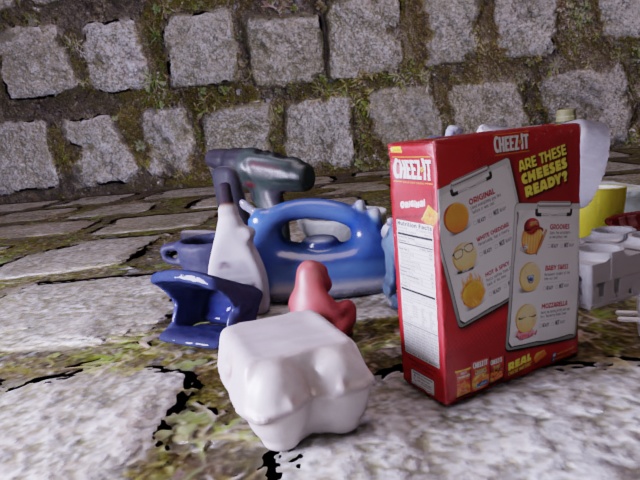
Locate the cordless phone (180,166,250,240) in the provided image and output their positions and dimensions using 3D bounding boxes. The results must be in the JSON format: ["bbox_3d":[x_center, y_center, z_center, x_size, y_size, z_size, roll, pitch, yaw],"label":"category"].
[{"bbox_3d":[-0.166,-0.029,0.939,0.147,0.185,0.094,2,13,33],"label":"cordless phone"}]

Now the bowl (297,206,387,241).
[{"bbox_3d":[0.044,-0.015,1.058,0.167,0.075,0.167,-5,11,1],"label":"bowl"}]

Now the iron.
[{"bbox_3d":[0.007,0.003,0.809,0.258,0.141,0.118,-5,11,3],"label":"iron"}]

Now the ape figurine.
[{"bbox_3d":[-0.004,0.066,0.620,0.077,0.092,0.076,5,15,42],"label":"ape figurine"}]

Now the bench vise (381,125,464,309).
[{"bbox_3d":[0.116,-0.017,0.653,0.122,0.220,0.206,-14,14,-37],"label":"bench vise"}]

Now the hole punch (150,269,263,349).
[{"bbox_3d":[-0.131,0.069,0.671,0.108,0.091,0.101,1,13,31],"label":"hole punch"}]

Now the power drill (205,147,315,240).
[{"bbox_3d":[-0.114,-0.074,1.085,0.228,0.208,0.076,0,13,26],"label":"power drill"}]

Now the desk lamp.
[{"bbox_3d":[0.294,-0.061,0.809,0.203,0.214,0.118,-4,11,9],"label":"desk lamp"}]

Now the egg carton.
[{"bbox_3d":[-0.027,0.109,0.475,0.107,0.069,0.150,-10,12,-20],"label":"egg carton"}]

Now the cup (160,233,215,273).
[{"bbox_3d":[-0.164,0.044,0.805,0.117,0.095,0.092,-4,11,8],"label":"cup"}]

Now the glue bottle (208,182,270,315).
[{"bbox_3d":[-0.111,0.012,0.737,0.078,0.173,0.037,-5,11,4],"label":"glue bottle"}]
